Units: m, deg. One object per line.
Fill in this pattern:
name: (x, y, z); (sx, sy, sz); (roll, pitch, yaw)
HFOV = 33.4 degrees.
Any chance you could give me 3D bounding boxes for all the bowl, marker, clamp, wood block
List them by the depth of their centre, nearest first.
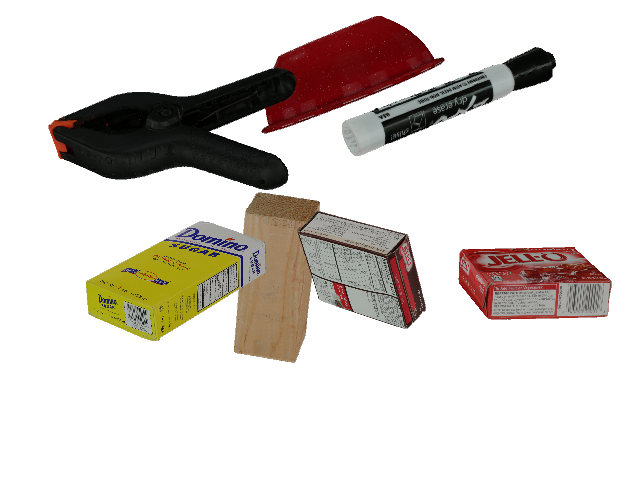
marker: (0.068, -0.073, 0.546); (0.121, 0.020, 0.020); (-23, 7, -16)
clamp: (-0.095, -0.080, 0.730); (0.171, 0.039, 0.120); (5, 37, 10)
bowl: (0.017, -0.142, 0.878); (0.162, 0.055, 0.162); (-22, 8, 3)
wood block: (-0.060, 0.049, 1.460); (0.090, 0.206, 0.090); (9, 22, 5)

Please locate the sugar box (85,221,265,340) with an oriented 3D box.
sugar box: (-0.144, 0.037, 1.095); (0.093, 0.048, 0.175); (18, 34, 30)

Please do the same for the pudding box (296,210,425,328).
pudding box: (0.039, 0.027, 1.004); (0.114, 0.090, 0.039); (14, 44, 37)

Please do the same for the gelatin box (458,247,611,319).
gelatin box: (0.149, 0.028, 0.751); (0.089, 0.030, 0.073); (-1, 18, -7)
